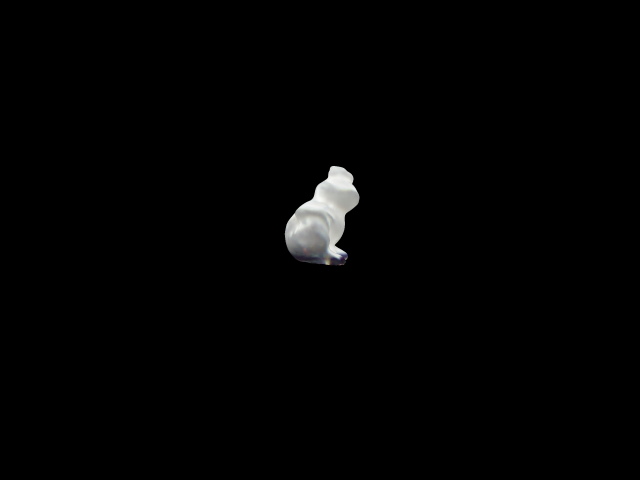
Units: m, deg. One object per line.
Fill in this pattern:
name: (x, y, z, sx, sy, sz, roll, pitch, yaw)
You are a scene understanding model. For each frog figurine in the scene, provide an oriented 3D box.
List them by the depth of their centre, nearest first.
frog figurine: (0.003, -0.043, 0.850, 0.122, 0.159, 0.137, 0, 1, 25)
